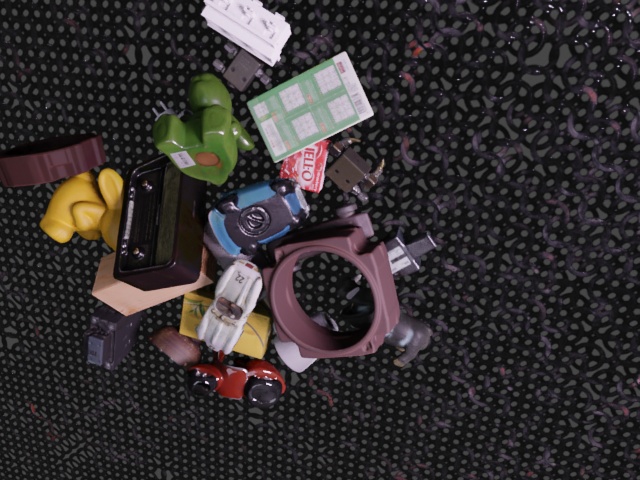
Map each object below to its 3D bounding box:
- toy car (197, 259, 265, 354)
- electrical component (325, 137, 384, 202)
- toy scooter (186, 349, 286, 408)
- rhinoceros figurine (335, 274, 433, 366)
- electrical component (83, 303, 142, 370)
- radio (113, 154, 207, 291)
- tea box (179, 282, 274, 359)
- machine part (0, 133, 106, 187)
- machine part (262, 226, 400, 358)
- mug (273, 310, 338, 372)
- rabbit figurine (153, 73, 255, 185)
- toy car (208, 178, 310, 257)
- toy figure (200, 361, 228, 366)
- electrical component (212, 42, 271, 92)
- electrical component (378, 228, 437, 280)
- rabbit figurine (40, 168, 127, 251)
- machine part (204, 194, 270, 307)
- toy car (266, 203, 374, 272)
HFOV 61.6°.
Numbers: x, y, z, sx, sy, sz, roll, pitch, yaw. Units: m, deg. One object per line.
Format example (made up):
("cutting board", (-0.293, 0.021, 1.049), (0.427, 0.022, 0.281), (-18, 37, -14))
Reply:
("toy car", (-0.156, 0.120, 0.932), (0.073, 0.056, 0.201), (29, 118, 2))
("electrical component", (0.056, -0.120, 0.882), (0.102, 0.045, 0.078), (39, 142, 0))
("toy scooter", (-0.157, 0.246, 1.016), (0.184, 0.135, 0.075), (11, 109, -12))
("rhinoceros figurine", (0.107, 0.137, 0.949), (0.190, 0.073, 0.112), (34, 115, -1))
("electrical component", (-0.406, 0.183, 1.052), (0.058, 0.134, 0.114), (14, 115, 7))
("radio", (-0.264, -0.033, 0.898), (0.131, 0.229, 0.073), (-14, 149, 20))
("tea box", (-0.173, 0.147, 1.021), (0.170, 0.068, 0.098), (14, 112, 6))
("machine part", (-0.465, -0.139, 0.929), (0.179, 0.179, 0.056), (-4, 112, 14))
("machine part", (0.017, 0.087, 0.877), (0.202, 0.087, 0.200), (-9, 101, 21))
("mug", (-0.027, 0.171, 0.996), (0.107, 0.081, 0.109), (-37, 93, 11))
("rabbit figurine", (-0.168, -0.186, 0.861), (0.121, 0.170, 0.159), (-13, 148, 19))
("toy car", (-0.104, -0.052, 0.898), (0.162, 0.103, 0.109), (-27, 118, -2))
("toy figure", (-0.175, 0.281, 1.080), (0.155, 0.058, 0.064), (7, 154, 10))
("electrical component", (-0.127, -0.275, 0.875), (0.094, 0.021, 0.063), (40, 114, -5))
("electrical component", (0.138, 0.020, 0.911), (0.119, 0.048, 0.074), (-36, 99, 22))
("rabbit figurine", (-0.385, -0.047, 0.972), (0.173, 0.121, 0.162), (31, 92, 21))
("machine part", (-0.145, 0.027, 0.963), (0.079, 0.079, 0.243), (-30, 102, 21))
("toy car", (-0.002, -0.003, 0.933), (0.202, 0.053, 0.089), (-18, 95, 22))
